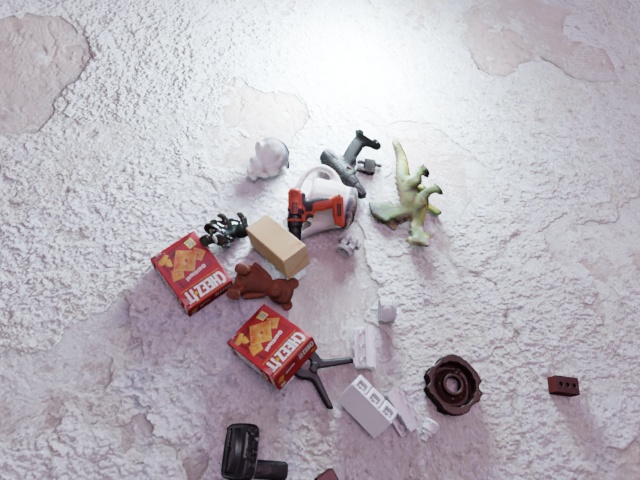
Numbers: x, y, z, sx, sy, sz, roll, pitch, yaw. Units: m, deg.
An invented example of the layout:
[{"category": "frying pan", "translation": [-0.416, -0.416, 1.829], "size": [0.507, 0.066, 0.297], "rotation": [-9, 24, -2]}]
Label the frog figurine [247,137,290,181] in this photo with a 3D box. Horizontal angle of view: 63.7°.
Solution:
[{"category": "frog figurine", "translation": [-0.190, -0.284, 1.806], "size": [0.161, 0.121, 0.137], "rotation": [-29, 91, -32]}]

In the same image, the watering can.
[{"category": "watering can", "translation": [0.005, -0.088, 1.753], "size": [0.224, 0.103, 0.352], "rotation": [14, 75, 1]}]

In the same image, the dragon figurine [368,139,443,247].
[{"category": "dragon figurine", "translation": [0.286, -0.152, 1.826], "size": [0.244, 0.120, 0.416], "rotation": [-28, 70, -12]}]
